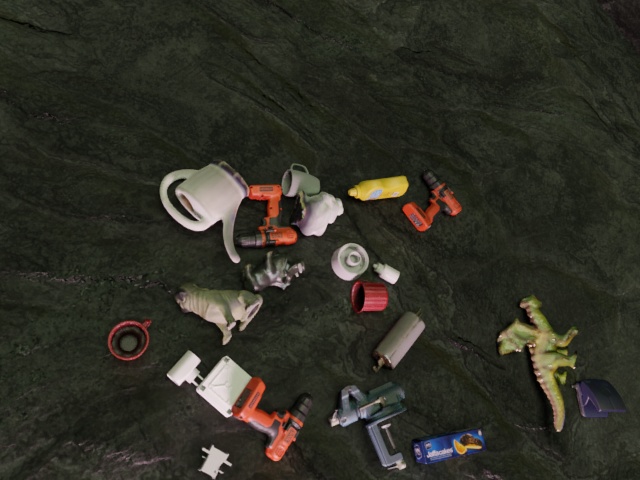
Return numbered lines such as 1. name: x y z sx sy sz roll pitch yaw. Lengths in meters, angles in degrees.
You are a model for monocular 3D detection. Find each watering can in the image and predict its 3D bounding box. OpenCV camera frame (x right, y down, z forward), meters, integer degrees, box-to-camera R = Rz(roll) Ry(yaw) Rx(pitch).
1. watering can: -0.289 -0.098 1.451 0.350 0.102 0.228 39 62 17

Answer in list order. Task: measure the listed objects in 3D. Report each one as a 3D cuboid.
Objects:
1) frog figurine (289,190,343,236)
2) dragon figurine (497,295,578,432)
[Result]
1. frog figurine: 0.005 -0.078 1.555 0.159 0.124 0.136 5 101 -26
2. dragon figurine: 0.676 0.360 1.630 0.243 0.119 0.419 17 61 7
